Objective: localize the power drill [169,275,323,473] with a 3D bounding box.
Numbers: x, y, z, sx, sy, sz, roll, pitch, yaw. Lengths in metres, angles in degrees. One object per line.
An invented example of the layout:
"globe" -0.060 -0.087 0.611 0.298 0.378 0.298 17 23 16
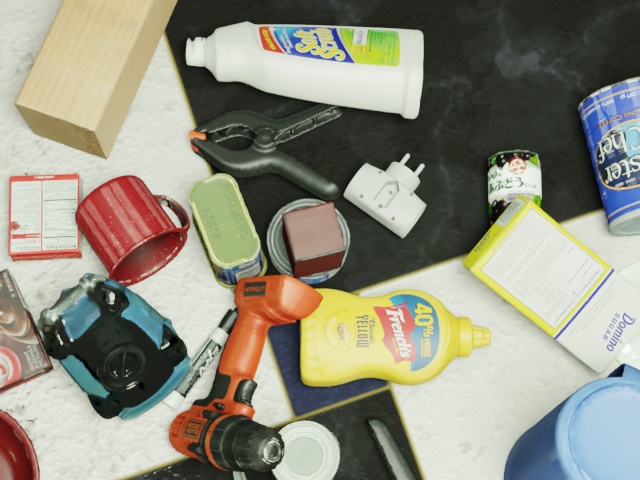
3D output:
"power drill" -0.064 0.126 1.009 0.057 0.185 0.187 33 70 -27

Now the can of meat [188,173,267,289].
"can of meat" -0.095 -0.009 1.086 0.057 0.084 0.102 -22 77 -7

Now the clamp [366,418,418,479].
"clamp" 0.099 0.278 1.037 0.210 0.036 0.164 20 76 7

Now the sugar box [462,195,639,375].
"sugar box" 0.239 0.045 1.064 0.176 0.048 0.093 39 96 -13

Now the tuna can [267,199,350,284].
"tuna can" -0.012 0.003 1.111 0.086 0.034 0.086 0 75 -1

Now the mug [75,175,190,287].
"mug" -0.186 -0.015 1.091 0.117 0.093 0.081 -24 69 -39

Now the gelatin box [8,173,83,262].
"gelatin box" -0.286 -0.023 1.115 0.073 0.030 0.089 -3 75 -3

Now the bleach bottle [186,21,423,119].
"bleach bottle" -0.018 -0.187 1.137 0.251 0.068 0.102 4 45 2

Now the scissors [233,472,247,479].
"scissors" -0.076 0.320 1.033 0.096 0.016 0.202 -28 77 -8

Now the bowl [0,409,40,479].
"bowl" -0.346 0.236 1.030 0.162 0.055 0.162 0 75 -1

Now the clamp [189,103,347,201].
"clamp" -0.052 -0.092 1.129 0.171 0.039 0.120 -5 57 0

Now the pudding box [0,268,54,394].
"pudding box" -0.332 0.098 1.076 0.090 0.039 0.113 -24 77 -7

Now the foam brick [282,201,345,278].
"foam brick" -0.007 0.001 1.052 0.051 0.078 0.053 -14 78 -5

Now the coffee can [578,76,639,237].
"coffee can" 0.334 -0.085 1.106 0.102 0.103 0.140 -9 75 -4

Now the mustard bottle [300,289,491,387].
"mustard bottle" 0.076 0.098 1.074 0.191 0.058 0.096 0 70 -2

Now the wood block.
"wood block" -0.233 -0.204 1.133 0.090 0.091 0.206 19 76 4

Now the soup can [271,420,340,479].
"soup can" -0.015 0.210 1.020 0.068 0.102 0.068 0 76 -1

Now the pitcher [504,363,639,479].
"pitcher" 0.249 0.192 0.958 0.145 0.243 0.149 -17 69 -5

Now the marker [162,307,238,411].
"marker" -0.117 0.119 1.085 0.020 0.020 0.121 34 77 8
